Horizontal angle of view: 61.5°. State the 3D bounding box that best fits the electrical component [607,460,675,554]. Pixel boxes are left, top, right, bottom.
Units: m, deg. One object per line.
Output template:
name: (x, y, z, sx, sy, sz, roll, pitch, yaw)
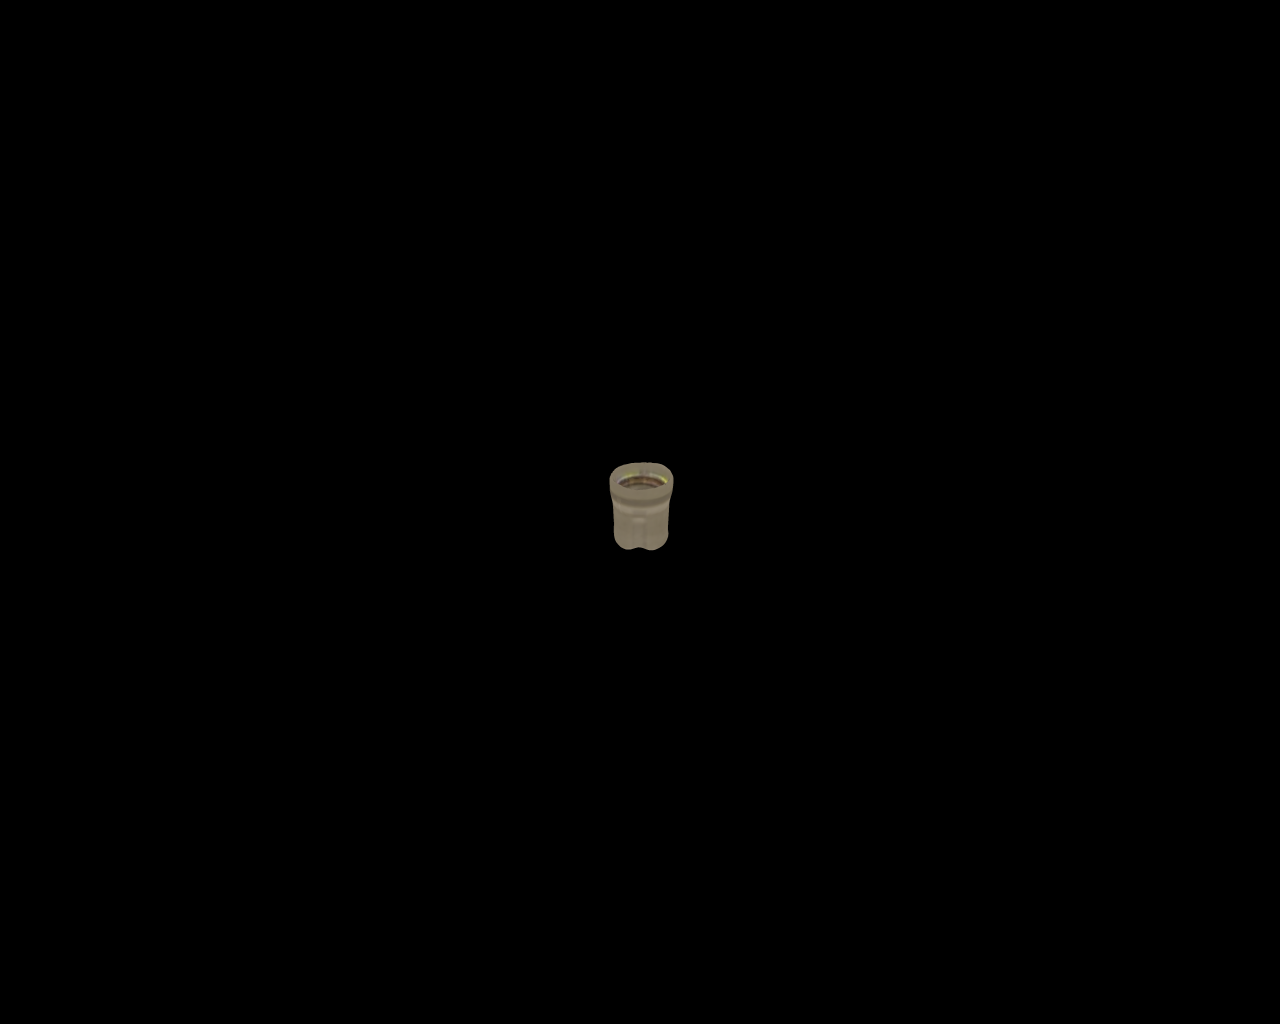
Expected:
electrical component: (0.001, -0.003, 0.650, 0.040, 0.046, 0.040, 0, 28, 0)
